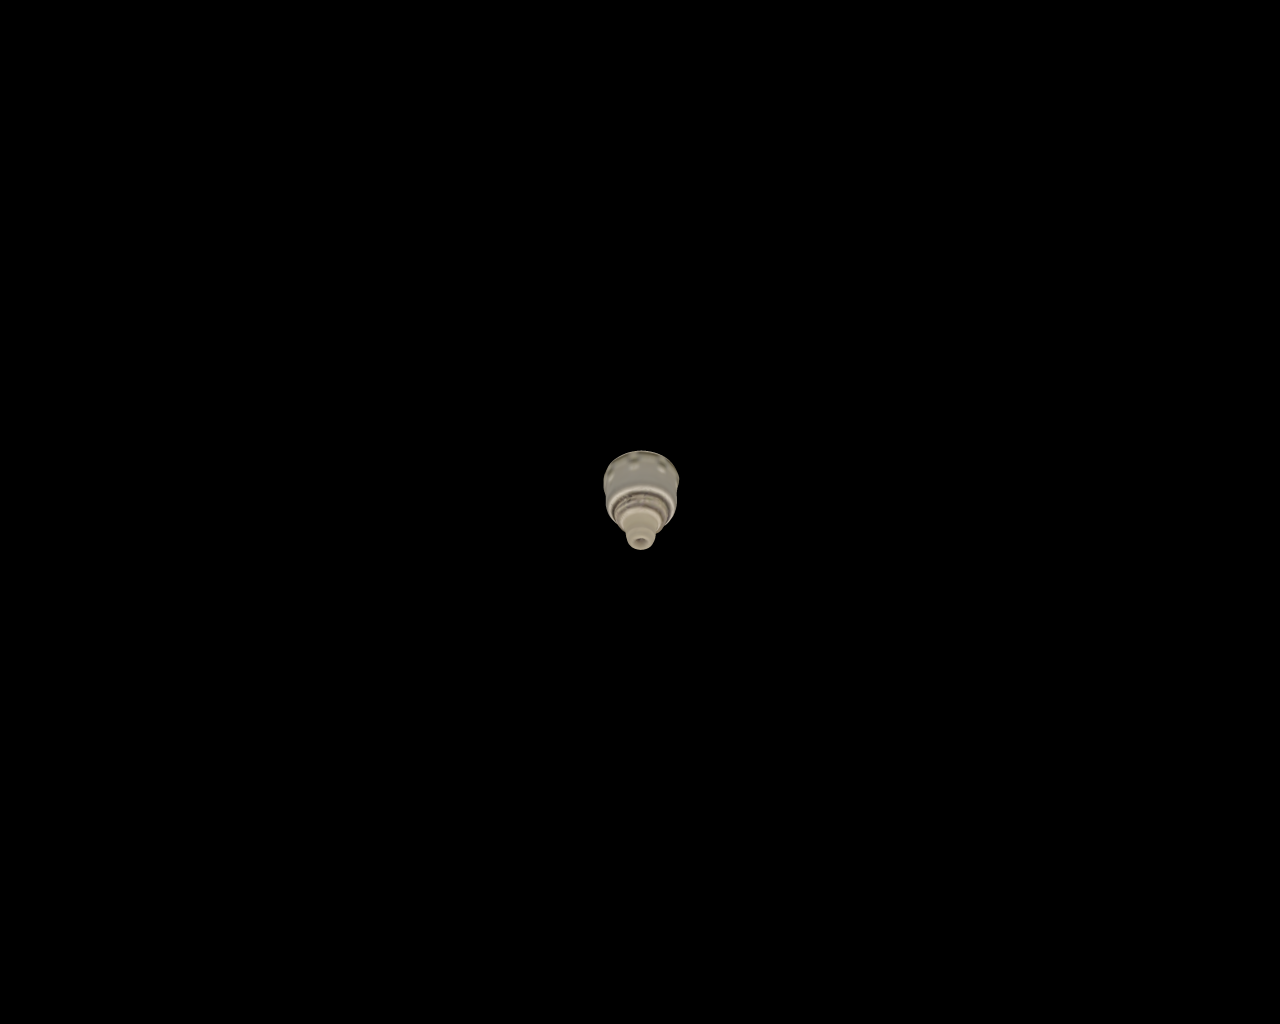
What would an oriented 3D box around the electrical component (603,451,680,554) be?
[{"bbox_3d":[0.001,-0.003,0.650,0.048,0.048,0.062,0,45,0],"label":"electrical component"}]
